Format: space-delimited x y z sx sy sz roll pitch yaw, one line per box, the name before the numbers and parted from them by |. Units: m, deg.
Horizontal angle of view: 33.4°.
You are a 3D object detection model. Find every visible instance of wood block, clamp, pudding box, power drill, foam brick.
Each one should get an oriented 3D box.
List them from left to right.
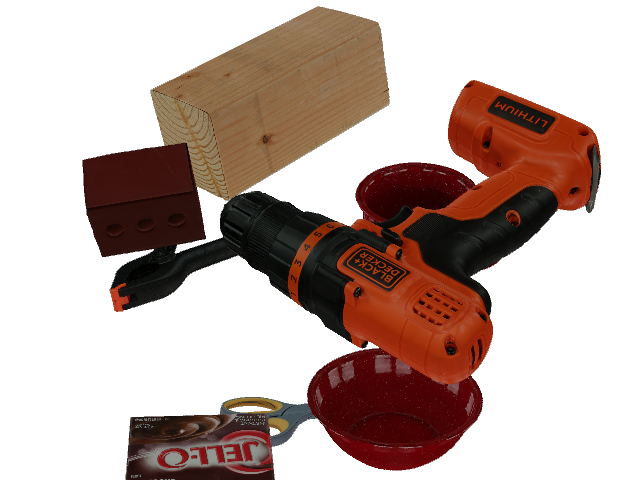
foam brick | -0.126 -0.029 0.759 0.078 0.051 0.053 -10 -38 -4
clamp | -0.164 0.028 1.201 0.120 0.039 0.171 -2 29 30
pudding box | -0.093 0.174 0.822 0.113 0.039 0.090 -2 25 -6
wood block | -0.041 -0.132 0.992 0.205 0.091 0.090 -33 40 -30
power drill | 0.058 -0.018 0.622 0.185 0.057 0.187 31 59 32

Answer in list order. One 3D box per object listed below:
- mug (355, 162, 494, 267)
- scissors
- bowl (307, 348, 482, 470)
mug | 0.086 -0.002 0.818 0.117 0.081 0.093 0 35 3
scissors | -0.010 0.200 1.190 0.201 0.016 0.096 3 23 -11
bowl | 0.068 0.164 0.994 0.162 0.055 0.162 -1 26 0
